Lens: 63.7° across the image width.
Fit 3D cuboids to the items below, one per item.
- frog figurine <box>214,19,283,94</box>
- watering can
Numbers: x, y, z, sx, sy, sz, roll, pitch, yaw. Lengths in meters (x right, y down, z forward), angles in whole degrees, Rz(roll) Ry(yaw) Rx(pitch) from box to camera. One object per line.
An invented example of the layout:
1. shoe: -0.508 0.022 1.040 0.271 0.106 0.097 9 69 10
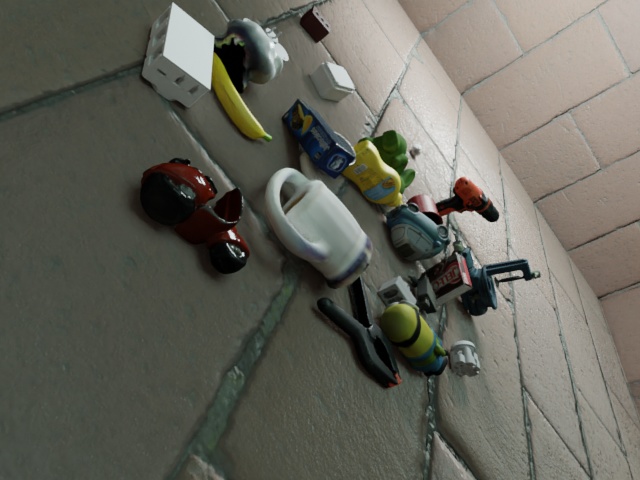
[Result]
1. frog figurine: -0.128 -0.375 1.016 0.138 0.120 0.162 40 41 4
2. watering can: 0.003 -0.047 0.926 0.223 0.103 0.354 49 23 -12
